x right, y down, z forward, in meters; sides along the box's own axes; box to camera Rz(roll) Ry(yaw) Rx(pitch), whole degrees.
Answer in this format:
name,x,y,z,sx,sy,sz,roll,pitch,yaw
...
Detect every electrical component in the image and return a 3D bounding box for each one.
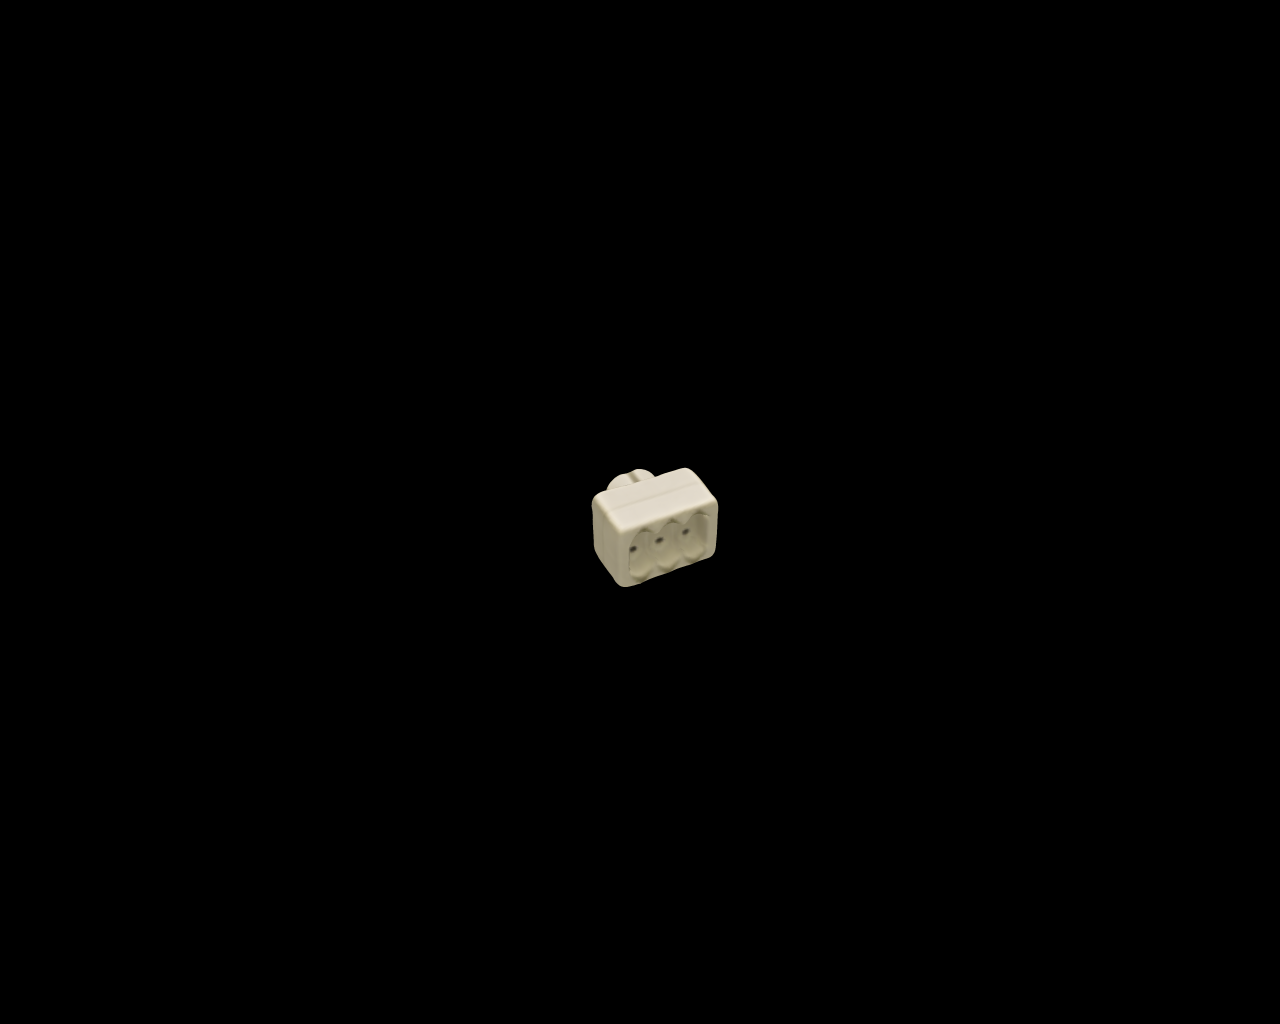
name,x,y,z,sx,sy,sz,roll,pitch,yaw
electrical component,0.001,-0.003,0.650,0.066,0.047,0.077,-18,44,-19
